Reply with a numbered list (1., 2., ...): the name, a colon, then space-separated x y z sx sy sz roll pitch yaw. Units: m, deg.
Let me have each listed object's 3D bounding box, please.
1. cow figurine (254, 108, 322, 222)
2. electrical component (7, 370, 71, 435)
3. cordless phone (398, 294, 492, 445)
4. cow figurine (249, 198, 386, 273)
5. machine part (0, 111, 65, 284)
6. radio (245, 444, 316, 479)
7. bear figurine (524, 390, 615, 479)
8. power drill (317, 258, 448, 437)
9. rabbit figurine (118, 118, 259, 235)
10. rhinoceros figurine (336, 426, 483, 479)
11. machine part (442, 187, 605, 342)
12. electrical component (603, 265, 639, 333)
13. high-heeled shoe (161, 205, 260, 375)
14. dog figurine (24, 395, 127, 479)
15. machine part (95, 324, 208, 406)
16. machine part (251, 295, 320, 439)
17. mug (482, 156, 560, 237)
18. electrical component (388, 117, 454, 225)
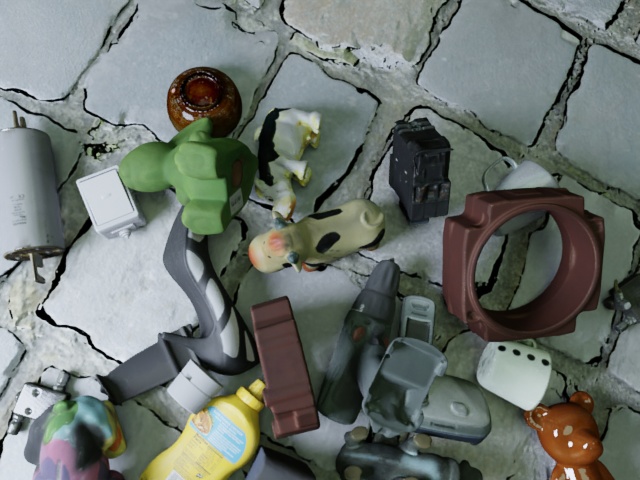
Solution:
1. cow figurine: -0.059 -0.112 0.779 0.098 0.068 0.167 16 74 3
2. electrical component: -0.366 0.213 0.702 0.063 0.021 0.094 19 78 -1
3. cordless phone: 0.161 0.174 0.738 0.147 0.088 0.184 11 73 -3
4. cow figurine: -0.002 -0.002 0.733 0.195 0.127 0.085 -18 78 -12
5. machine part: -0.397 -0.061 0.727 0.079 0.079 0.243 -10 79 -8
6. radio: -0.086 0.371 0.643 0.073 0.131 0.229 26 77 -1
7. bear figurine: 0.358 0.309 0.708 0.120 0.132 0.195 -6 85 -13
8. power drill: 0.074 0.134 0.673 0.086 0.207 0.232 26 87 -19
9. rabbit figurine: -0.180 -0.104 0.717 0.170 0.121 0.159 9 40 16
10. rhinoceros figurine: 0.114 0.302 0.693 0.190 0.112 0.073 7 49 9
11. machine part: 0.277 0.032 0.738 0.201 0.087 0.201 -4 106 -7
12. electrical component: 0.476 0.083 0.807 0.102 0.045 0.078 -24 81 -10
13. high-heeled shoe: -0.140 0.058 0.744 0.145 0.086 0.249 19 59 -32
14. dog figurine: -0.280 0.292 0.587 0.108 0.219 0.191 -5 96 -12
15. machine part: -0.224 0.173 0.719 0.139 0.039 0.084 -24 87 -12
16. machine part: -0.046 0.157 0.676 0.056 0.179 0.179 -13 80 -5
17. mug: 0.284 -0.064 0.800 0.107 0.081 0.109 -41 94 -5
18. electrical component: 0.140 -0.091 0.763 0.058 0.115 0.134 -6 123 -6
